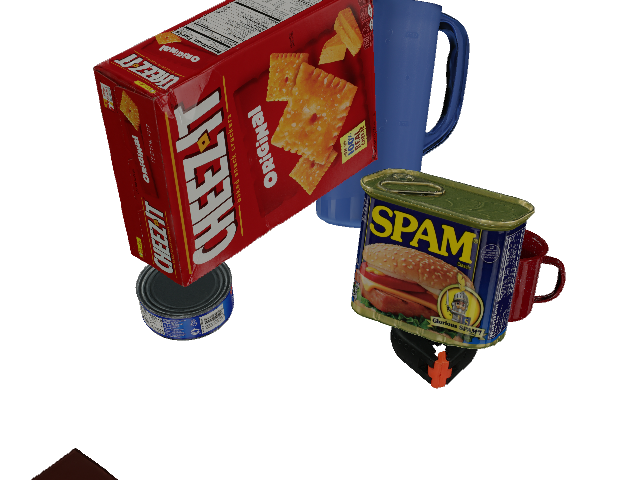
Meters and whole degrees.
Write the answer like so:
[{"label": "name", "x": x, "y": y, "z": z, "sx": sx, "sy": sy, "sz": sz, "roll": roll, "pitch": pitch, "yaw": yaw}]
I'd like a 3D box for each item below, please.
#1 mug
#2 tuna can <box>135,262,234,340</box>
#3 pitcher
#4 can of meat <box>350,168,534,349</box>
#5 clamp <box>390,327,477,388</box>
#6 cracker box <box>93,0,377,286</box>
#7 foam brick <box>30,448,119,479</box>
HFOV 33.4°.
[{"label": "mug", "x": 0.210, "y": 0.039, "z": 1.176, "sx": 0.117, "sy": 0.081, "sz": 0.093, "roll": 7, "pitch": 25, "yaw": 4}, {"label": "tuna can", "x": -0.120, "y": 0.049, "z": 0.957, "sx": 0.086, "sy": 0.034, "sz": 0.086, "roll": -2, "pitch": 42, "yaw": 2}, {"label": "pitcher", "x": 0.066, "y": -0.138, "z": 1.146, "sx": 0.149, "sy": 0.243, "sz": 0.144, "roll": 7, "pitch": 9, "yaw": 24}, {"label": "can of meat", "x": 0.070, "y": 0.011, "z": 0.645, "sx": 0.102, "sy": 0.084, "sz": 0.057, "roll": 18, "pitch": 23, "yaw": 28}, {"label": "clamp", "x": 0.113, "y": 0.074, "z": 0.988, "sx": 0.120, "sy": 0.039, "sz": 0.171, "roll": -7, "pitch": 32, "yaw": -6}, {"label": "cracker box", "x": -0.050, "y": -0.089, "z": 0.787, "sx": 0.072, "sy": 0.164, "sz": 0.213, "roll": 29, "pitch": 49, "yaw": 34}, {"label": "foam brick", "x": -0.097, "y": 0.139, "z": 0.457, "sx": 0.078, "sy": 0.051, "sz": 0.052, "roll": 26, "pitch": 45, "yaw": 33}]
